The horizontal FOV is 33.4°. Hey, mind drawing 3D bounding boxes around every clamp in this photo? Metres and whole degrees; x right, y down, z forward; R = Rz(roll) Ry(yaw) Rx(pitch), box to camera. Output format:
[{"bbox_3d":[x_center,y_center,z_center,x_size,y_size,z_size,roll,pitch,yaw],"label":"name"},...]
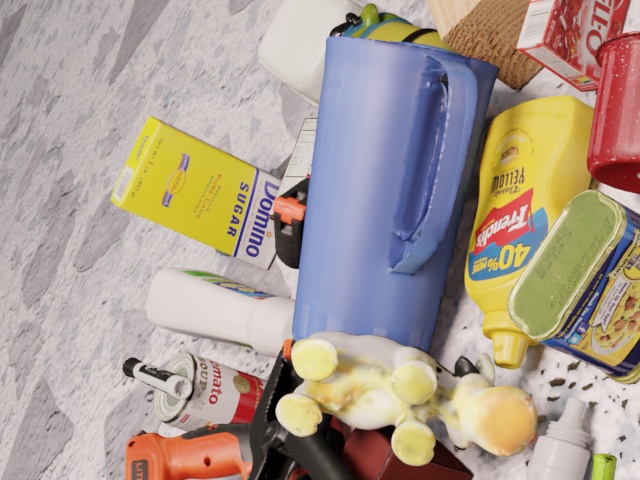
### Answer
[{"bbox_3d":[-0.029,0.160,0.794,0.165,0.036,0.210,-46,23,26],"label":"clamp"},{"bbox_3d":[-0.006,0.001,0.919,0.039,0.171,0.120,13,91,21],"label":"clamp"}]

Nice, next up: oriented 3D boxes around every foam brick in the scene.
[{"bbox_3d":[0.057,0.166,0.755,0.053,0.078,0.051,-61,32,7],"label":"foam brick"}]

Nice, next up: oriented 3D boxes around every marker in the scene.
[{"bbox_3d":[-0.148,0.122,0.952,0.121,0.020,0.020,7,75,58],"label":"marker"}]

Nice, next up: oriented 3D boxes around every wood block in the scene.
[{"bbox_3d":[0.140,-0.235,0.893,0.090,0.090,0.206,-44,36,30],"label":"wood block"}]

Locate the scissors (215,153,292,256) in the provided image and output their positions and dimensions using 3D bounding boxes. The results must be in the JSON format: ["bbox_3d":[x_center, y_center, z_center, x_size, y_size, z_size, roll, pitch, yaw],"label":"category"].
[{"bbox_3d":[-0.058,-0.070,1.155,0.202,0.016,0.096,-54,33,19],"label":"scissors"}]

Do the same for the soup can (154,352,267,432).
[{"bbox_3d":[-0.090,0.148,0.969,0.069,0.102,0.068,-36,41,39],"label":"soup can"}]

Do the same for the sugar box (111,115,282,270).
[{"bbox_3d":[-0.109,-0.044,1.058,0.093,0.176,0.048,-63,28,5],"label":"sugar box"}]

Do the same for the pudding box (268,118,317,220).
[{"bbox_3d":[0.002,-0.064,1.036,0.090,0.039,0.113,9,75,59],"label":"pudding box"}]

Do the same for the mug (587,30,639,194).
[{"bbox_3d":[0.220,-0.077,0.662,0.117,0.093,0.081,-7,68,59],"label":"mug"}]

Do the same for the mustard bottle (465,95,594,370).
[{"bbox_3d":[0.145,-0.002,0.755,0.096,0.058,0.191,-17,56,53],"label":"mustard bottle"}]

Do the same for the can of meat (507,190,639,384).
[{"bbox_3d":[0.177,0.028,0.660,0.102,0.083,0.057,-59,31,10],"label":"can of meat"}]

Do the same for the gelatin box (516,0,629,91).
[{"bbox_3d":[0.190,-0.165,0.786,0.030,0.073,0.089,0,69,56],"label":"gelatin box"}]

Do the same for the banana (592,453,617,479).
[{"bbox_3d":[0.130,0.180,0.652,0.198,0.037,0.069,139,133,-59],"label":"banana"}]

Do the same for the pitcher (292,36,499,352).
[{"bbox_3d":[0.053,-0.028,0.808,0.145,0.149,0.243,12,96,24],"label":"pitcher"}]

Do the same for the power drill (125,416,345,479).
[{"bbox_3d":[-0.064,0.202,0.866,0.188,0.057,0.184,-18,48,11],"label":"power drill"}]

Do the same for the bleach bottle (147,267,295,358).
[{"bbox_3d":[-0.061,0.074,0.998,0.251,0.102,0.068,9,86,52],"label":"bleach bottle"}]
